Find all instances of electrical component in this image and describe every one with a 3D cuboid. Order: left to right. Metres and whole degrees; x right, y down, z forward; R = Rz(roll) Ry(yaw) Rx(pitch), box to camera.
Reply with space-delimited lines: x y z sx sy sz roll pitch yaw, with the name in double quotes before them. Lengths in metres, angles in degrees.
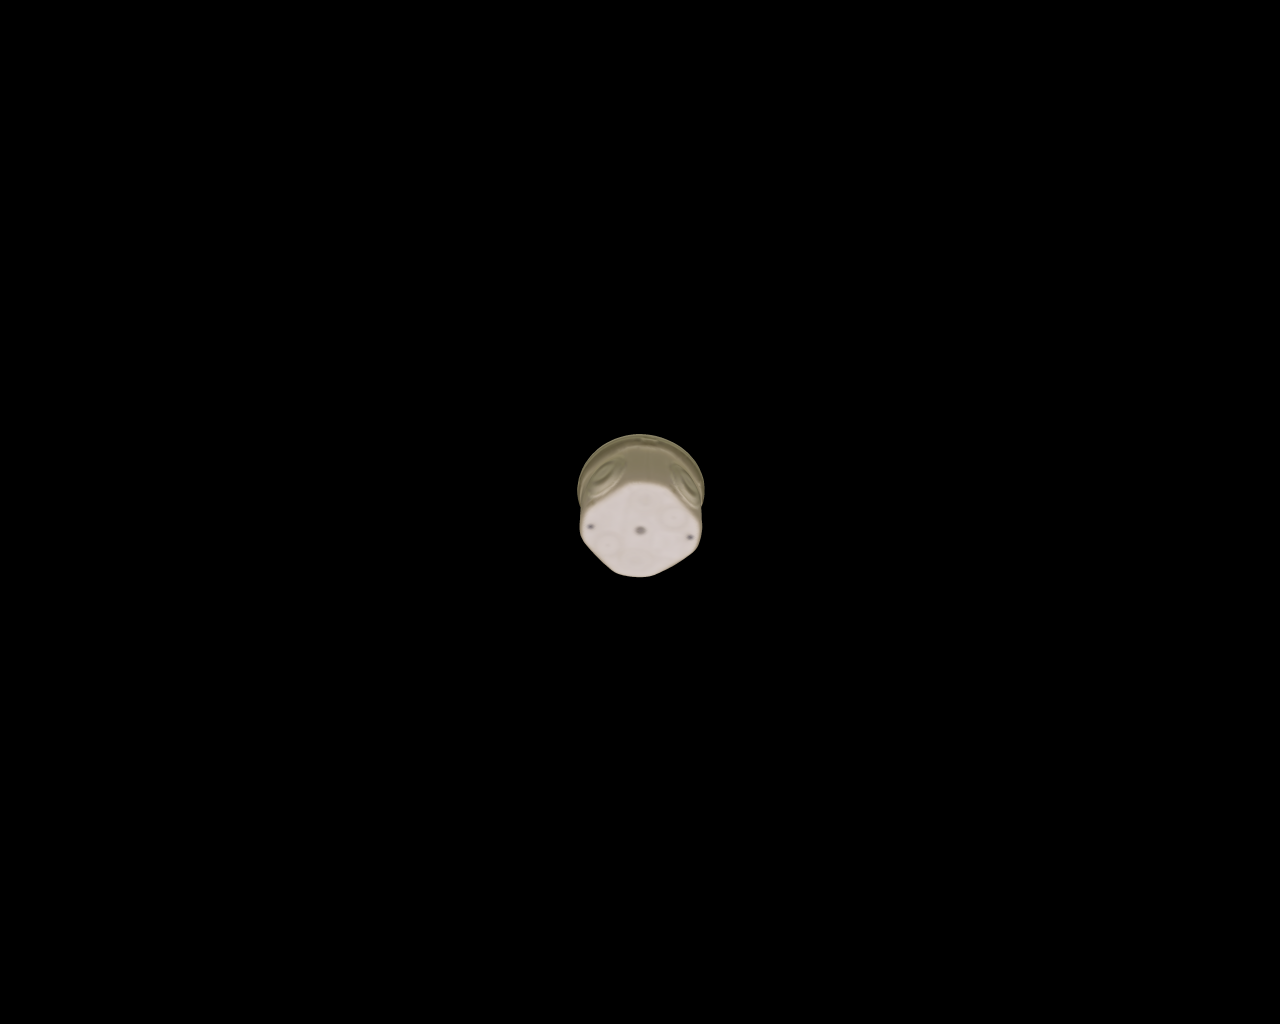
"electrical component" 0.001 -0.003 0.650 0.080 0.080 0.051 0 35 0
